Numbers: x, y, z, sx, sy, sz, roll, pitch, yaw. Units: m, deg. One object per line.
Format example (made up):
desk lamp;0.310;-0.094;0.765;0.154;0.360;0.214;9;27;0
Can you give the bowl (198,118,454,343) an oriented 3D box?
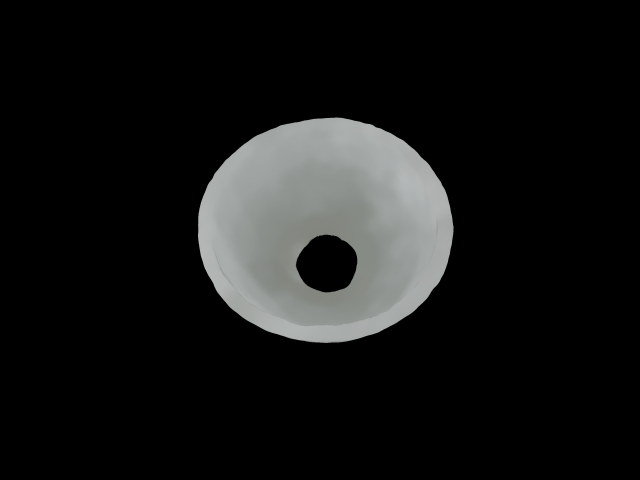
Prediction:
bowl;0.004;0.001;0.400;0.167;0.075;0.167;0;62;0
